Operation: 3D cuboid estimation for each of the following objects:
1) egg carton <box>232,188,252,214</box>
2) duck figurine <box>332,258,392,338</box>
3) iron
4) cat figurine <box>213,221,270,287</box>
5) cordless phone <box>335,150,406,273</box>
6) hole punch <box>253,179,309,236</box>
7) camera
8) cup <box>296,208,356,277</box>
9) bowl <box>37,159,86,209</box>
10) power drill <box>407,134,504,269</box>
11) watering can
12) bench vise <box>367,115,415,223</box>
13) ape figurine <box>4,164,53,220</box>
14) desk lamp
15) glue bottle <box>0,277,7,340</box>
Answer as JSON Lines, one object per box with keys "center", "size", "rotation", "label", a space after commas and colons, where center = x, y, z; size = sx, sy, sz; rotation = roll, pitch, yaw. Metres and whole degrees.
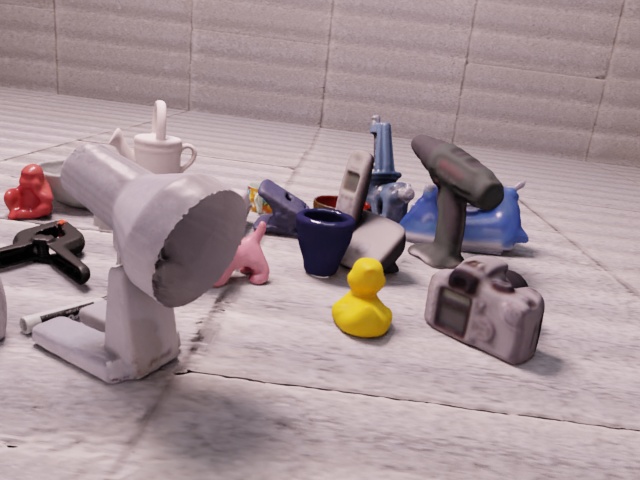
{"center": [-0.186, -0.054, 1.036], "size": [0.107, 0.069, 0.150], "rotation": [8, 17, 3], "label": "egg carton"}
{"center": [0.057, 0.067, 0.721], "size": [0.077, 0.086, 0.104], "rotation": [6, 17, -2], "label": "duck figurine"}
{"center": [0.278, -0.059, 1.122], "size": [0.258, 0.141, 0.118], "rotation": [5, 17, -6], "label": "iron"}
{"center": [-0.131, 0.001, 0.802], "size": [0.128, 0.118, 0.067], "rotation": [-4, 20, -31], "label": "cat figurine"}
{"center": [0.074, -0.044, 0.914], "size": [0.094, 0.185, 0.147], "rotation": [-8, 23, -40], "label": "cordless phone"}
{"center": [-0.069, -0.063, 1.078], "size": [0.101, 0.091, 0.108], "rotation": [7, 17, 0], "label": "hole punch"}
{"center": [0.230, 0.074, 0.742], "size": [0.137, 0.101, 0.142], "rotation": [-10, 24, -43], "label": "camera"}
{"center": [0.008, 0.003, 0.890], "size": [0.091, 0.095, 0.118], "rotation": [11, 18, 14], "label": "cup"}
{"center": [-0.444, -0.102, 1.076], "size": [0.167, 0.075, 0.167], "rotation": [7, 17, -2], "label": "bowl"}
{"center": [0.217, -0.066, 1.003], "size": [0.076, 0.208, 0.228], "rotation": [-3, 20, -28], "label": "power drill"}
{"center": [-0.356, -0.202, 1.231], "size": [0.173, 0.194, 0.100], "rotation": [-8, 23, -41], "label": "watering can"}
{"center": [0.143, -0.145, 1.208], "size": [0.122, 0.220, 0.206], "rotation": [-10, 24, -43], "label": "bench vise"}
{"center": [-0.489, -0.084, 0.972], "size": [0.077, 0.092, 0.076], "rotation": [11, 18, 13], "label": "ape figurine"}
{"center": [-0.179, 0.023, 0.549], "size": [0.202, 0.213, 0.118], "rotation": [16, 19, 26], "label": "desk lamp"}
{"center": [-0.350, 0.020, 0.556], "size": [0.078, 0.173, 0.037], "rotation": [-6, 21, -36], "label": "glue bottle"}
